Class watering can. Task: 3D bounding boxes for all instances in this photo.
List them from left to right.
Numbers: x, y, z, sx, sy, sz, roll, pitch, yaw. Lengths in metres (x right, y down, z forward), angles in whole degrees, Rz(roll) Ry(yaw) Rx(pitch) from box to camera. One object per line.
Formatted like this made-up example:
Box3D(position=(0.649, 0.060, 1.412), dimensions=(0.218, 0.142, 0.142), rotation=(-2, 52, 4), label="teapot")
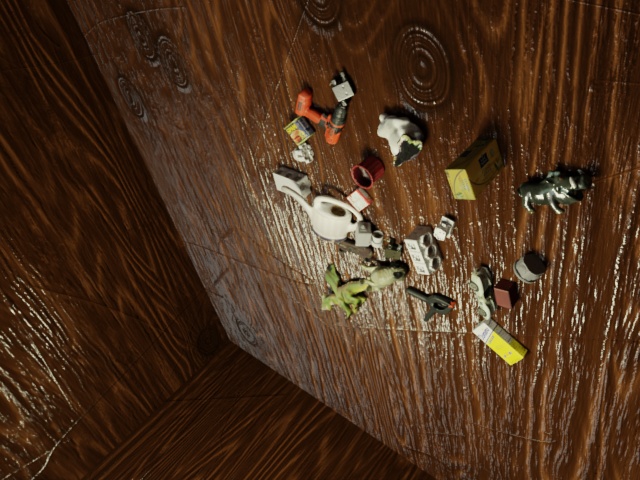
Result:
Box3D(position=(0.006, -0.104, 2.064), dimensions=(0.348, 0.106, 0.219), rotation=(19, -40, 11), label="watering can")

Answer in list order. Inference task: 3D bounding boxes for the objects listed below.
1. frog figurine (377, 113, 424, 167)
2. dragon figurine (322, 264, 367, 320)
Box3D(position=(0.244, -0.320, 1.576), dimensions=(0.123, 0.163, 0.134), rotation=(-18, -41, -2), label="frog figurine")
Box3D(position=(0.105, 0.215, 2.347), dimensions=(0.124, 0.401, 0.245), rotation=(-27, 63, -42), label="dragon figurine")
